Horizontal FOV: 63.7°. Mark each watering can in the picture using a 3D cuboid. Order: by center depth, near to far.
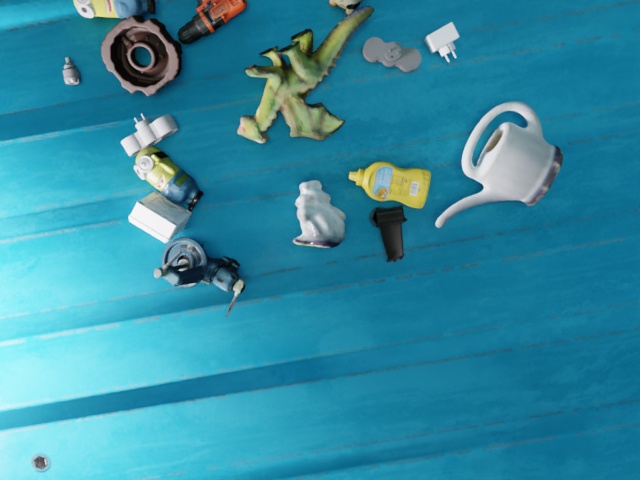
[{"bbox_3d":[0.431,-0.151,1.223,0.224,0.105,0.346,25,96,-4],"label":"watering can"}]

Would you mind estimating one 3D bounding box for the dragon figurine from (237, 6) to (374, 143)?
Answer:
[{"bbox_3d":[-0.023,-0.358,1.218,0.409,0.124,0.239,-23,114,5],"label":"dragon figurine"}]

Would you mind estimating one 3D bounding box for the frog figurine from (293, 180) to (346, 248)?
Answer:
[{"bbox_3d":[0.004,-0.062,1.236,0.137,0.123,0.159,7,90,-34],"label":"frog figurine"}]
